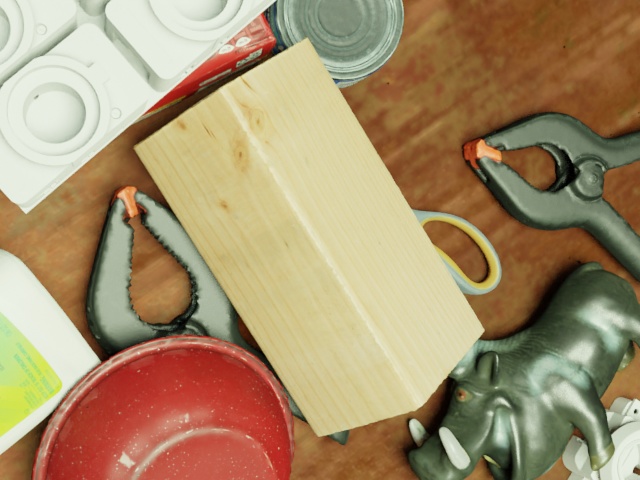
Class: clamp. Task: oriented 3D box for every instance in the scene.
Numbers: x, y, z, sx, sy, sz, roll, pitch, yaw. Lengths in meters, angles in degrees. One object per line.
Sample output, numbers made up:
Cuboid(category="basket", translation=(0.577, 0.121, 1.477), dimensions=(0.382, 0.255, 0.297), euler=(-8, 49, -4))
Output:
Cuboid(category="clamp", translation=(0.179, -0.030, 0.718), dimensions=(0.171, 0.039, 0.120), euler=(5, 83, -10))
Cuboid(category="clamp", translation=(-0.075, 0.065, 0.657), dimensions=(0.164, 0.036, 0.210), euler=(-14, 98, -15))

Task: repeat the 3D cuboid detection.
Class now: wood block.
Cuboid(category="wood block", translation=(-0.005, 0.001, 0.632), dimensions=(0.090, 0.090, 0.206), euler=(-40, 101, -46))

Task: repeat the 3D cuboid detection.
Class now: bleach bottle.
Cuboid(category="bleach bottle", translation=(-0.239, 0.117, 0.558), dimensions=(0.250, 0.068, 0.102), euler=(-44, 118, -24))

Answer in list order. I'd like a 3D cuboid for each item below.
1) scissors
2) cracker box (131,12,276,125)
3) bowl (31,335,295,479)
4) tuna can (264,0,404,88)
Cuboid(category="scissors", translation=(0.026, -0.009, 0.692), dimensions=(0.201, 0.016, 0.096), euler=(31, 84, -12))
Cuboid(category="cracker box", translation=(-0.146, -0.171, 0.621), dimensions=(0.164, 0.072, 0.213), euler=(-28, 96, -12))
Cuboid(category="bowl", translation=(-0.076, 0.138, 0.602), dimensions=(0.161, 0.055, 0.162), euler=(-8, 107, -25))
Cuboid(category="tuna can", translation=(0.009, -0.141, 0.678), dimensions=(0.086, 0.034, 0.086), euler=(0, 90, -14))
